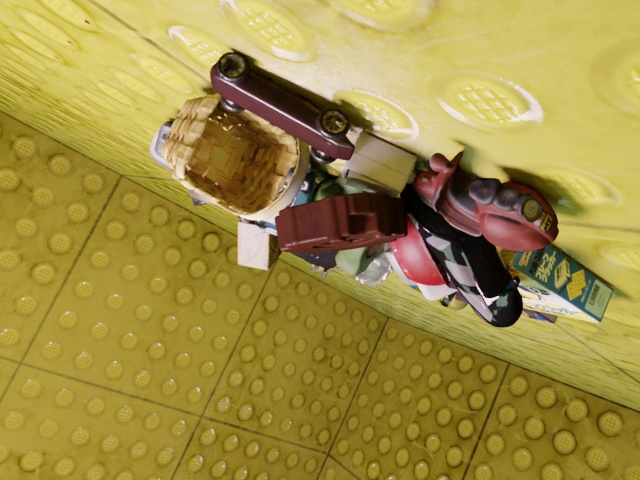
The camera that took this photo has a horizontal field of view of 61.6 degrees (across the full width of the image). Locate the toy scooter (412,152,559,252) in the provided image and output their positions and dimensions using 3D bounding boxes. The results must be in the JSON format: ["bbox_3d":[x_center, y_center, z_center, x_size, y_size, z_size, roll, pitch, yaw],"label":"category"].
[{"bbox_3d":[0.184,-0.051,0.623,0.184,0.075,0.135,26,172,28],"label":"toy scooter"}]

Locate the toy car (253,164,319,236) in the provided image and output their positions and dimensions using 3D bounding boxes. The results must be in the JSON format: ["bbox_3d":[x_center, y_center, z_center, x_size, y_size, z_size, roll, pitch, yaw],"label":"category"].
[{"bbox_3d":[-0.057,-0.088,0.956,0.109,0.161,0.103,15,-152,13],"label":"toy car"}]

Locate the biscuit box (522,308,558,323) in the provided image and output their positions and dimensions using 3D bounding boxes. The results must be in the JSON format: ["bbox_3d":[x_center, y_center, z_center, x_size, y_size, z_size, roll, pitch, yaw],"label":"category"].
[{"bbox_3d":[0.368,0.090,1.009,0.202,0.059,0.063,29,171,-26],"label":"biscuit box"}]

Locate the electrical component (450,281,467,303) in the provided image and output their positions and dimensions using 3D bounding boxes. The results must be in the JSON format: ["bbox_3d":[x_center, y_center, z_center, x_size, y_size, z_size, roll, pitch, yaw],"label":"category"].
[{"bbox_3d":[0.281,0.068,1.020,0.045,0.102,0.078,11,173,32],"label":"electrical component"}]

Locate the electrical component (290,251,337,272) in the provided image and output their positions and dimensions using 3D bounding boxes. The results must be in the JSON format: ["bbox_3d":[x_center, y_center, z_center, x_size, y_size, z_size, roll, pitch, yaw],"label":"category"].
[{"bbox_3d":[-0.002,-0.003,1.039,0.134,0.058,0.115,30,141,-21],"label":"electrical component"}]

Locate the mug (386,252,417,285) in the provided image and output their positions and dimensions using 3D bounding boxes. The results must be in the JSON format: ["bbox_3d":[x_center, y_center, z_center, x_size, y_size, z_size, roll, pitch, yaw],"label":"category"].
[{"bbox_3d":[0.184,0.029,1.164,0.107,0.081,0.110,43,-160,-40],"label":"mug"}]

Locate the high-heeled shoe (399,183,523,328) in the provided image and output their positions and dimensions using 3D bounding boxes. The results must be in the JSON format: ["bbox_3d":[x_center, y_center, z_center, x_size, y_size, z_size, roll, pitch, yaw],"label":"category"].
[{"bbox_3d":[0.194,0.016,0.766,0.249,0.086,0.145,50,165,21],"label":"high-heeled shoe"}]

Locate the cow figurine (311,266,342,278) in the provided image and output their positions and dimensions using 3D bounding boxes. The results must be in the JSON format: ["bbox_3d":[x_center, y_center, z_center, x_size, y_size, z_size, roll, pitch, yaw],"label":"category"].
[{"bbox_3d":[0.057,0.052,1.472,0.195,0.127,0.085,16,165,39],"label":"cow figurine"}]

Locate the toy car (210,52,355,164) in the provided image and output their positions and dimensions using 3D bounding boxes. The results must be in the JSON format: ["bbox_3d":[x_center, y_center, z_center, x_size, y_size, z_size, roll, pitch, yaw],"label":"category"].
[{"bbox_3d":[-0.043,-0.162,0.662,0.202,0.053,0.089,28,161,3],"label":"toy car"}]

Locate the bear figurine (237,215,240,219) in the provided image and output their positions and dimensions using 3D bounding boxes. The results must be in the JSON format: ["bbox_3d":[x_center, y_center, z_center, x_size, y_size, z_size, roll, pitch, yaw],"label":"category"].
[{"bbox_3d":[-0.160,-0.064,1.392,0.120,0.132,0.195,13,172,45],"label":"bear figurine"}]

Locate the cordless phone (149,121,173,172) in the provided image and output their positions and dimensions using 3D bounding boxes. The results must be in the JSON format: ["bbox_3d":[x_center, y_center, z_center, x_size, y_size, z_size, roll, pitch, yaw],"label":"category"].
[{"bbox_3d":[-0.258,-0.185,1.072,0.146,0.088,0.184,28,167,-16],"label":"cordless phone"}]

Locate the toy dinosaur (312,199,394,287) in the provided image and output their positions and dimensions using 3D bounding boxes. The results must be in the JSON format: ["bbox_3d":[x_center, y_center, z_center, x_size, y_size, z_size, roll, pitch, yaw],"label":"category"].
[{"bbox_3d":[0.060,-0.005,1.166,0.192,0.131,0.404,11,163,20],"label":"toy dinosaur"}]

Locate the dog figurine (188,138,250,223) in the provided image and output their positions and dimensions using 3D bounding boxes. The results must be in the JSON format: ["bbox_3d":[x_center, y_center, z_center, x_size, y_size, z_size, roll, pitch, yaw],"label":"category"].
[{"bbox_3d":[-0.189,-0.132,1.012,0.191,0.172,0.121,19,-149,32],"label":"dog figurine"}]

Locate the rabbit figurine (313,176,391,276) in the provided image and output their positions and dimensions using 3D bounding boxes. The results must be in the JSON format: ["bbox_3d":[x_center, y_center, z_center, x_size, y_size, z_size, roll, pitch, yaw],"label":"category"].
[{"bbox_3d":[0.041,-0.044,0.931,0.170,0.121,0.159,47,171,25],"label":"rabbit figurine"}]

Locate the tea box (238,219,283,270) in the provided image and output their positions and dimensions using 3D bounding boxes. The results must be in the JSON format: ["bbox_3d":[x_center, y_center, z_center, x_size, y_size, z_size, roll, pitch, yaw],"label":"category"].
[{"bbox_3d":[-0.103,-0.022,1.082,0.068,0.098,0.170,11,-154,14],"label":"tea box"}]

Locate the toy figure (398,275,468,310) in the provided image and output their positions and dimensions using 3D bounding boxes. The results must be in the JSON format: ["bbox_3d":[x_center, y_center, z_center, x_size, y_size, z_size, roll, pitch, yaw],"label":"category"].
[{"bbox_3d":[0.271,0.101,1.268,0.180,0.089,0.082,21,178,12],"label":"toy figure"}]

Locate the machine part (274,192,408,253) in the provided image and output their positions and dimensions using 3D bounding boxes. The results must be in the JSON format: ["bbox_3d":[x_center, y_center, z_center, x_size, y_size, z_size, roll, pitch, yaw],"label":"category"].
[{"bbox_3d":[0.030,-0.017,0.721,0.179,0.056,0.179,-7,174,-1],"label":"machine part"}]
